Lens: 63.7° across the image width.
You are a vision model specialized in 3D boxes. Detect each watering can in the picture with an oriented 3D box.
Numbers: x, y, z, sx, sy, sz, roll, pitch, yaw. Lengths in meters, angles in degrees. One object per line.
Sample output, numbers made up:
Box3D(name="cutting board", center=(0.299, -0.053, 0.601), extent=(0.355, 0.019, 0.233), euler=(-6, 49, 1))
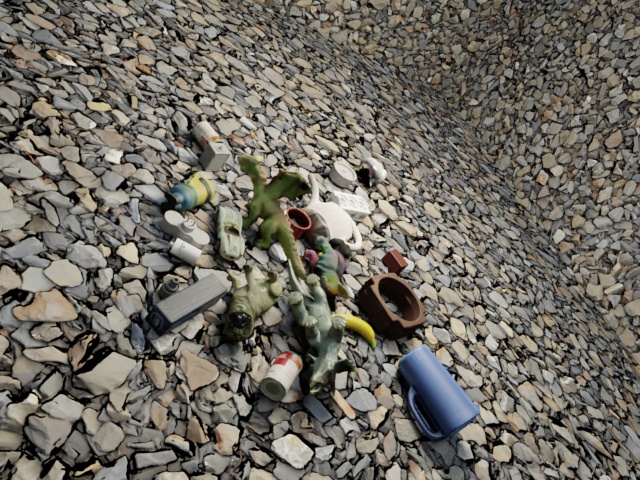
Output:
Box3D(name="watering can", center=(0.005, -0.089, 1.778), extent=(0.226, 0.102, 0.351), euler=(-15, 62, -50))

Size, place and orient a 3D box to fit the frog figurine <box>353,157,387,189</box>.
Box3D(name="frog figurine", center=(0.236, -0.309, 2.253), extent=(0.139, 0.120, 0.161), euler=(33, 40, 26))

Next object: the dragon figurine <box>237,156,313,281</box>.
Box3D(name="dragon figurine", center=(-0.119, -0.097, 1.555), extent=(0.413, 0.239, 0.123), euler=(45, 28, 12))
